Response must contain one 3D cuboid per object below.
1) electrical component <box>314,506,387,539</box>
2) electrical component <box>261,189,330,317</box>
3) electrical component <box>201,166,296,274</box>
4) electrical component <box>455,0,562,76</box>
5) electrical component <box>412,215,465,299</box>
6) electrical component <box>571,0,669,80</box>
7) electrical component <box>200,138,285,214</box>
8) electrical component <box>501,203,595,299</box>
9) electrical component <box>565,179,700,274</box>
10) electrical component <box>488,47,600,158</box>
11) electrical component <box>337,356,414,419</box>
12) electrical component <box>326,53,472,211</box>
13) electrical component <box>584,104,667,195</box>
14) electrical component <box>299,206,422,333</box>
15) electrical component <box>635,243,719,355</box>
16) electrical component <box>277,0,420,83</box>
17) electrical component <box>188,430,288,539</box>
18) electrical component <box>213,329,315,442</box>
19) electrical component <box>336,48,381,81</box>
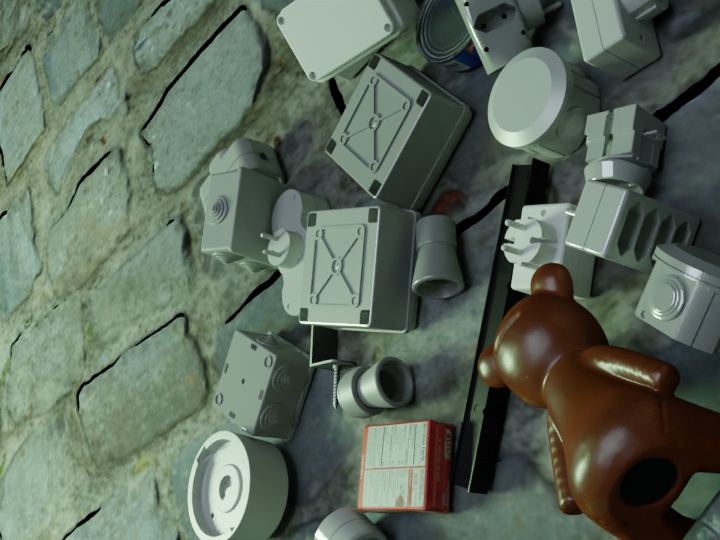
[{"bbox_3d":[-0.032,0.265,0.930,0.074,0.052,0.138,35,106,51],"label":"electrical component"},{"bbox_3d":[-0.065,-0.018,1.051,0.052,0.074,0.138,-38,51,38],"label":"electrical component"},{"bbox_3d":[-0.114,-0.050,1.104,0.048,0.100,0.099,-4,74,38],"label":"electrical component"},{"bbox_3d":[0.127,-0.213,0.891,0.079,0.043,0.077,-24,92,4],"label":"electrical component"},{"bbox_3d":[0.065,-0.013,0.914,0.044,0.044,0.065,-28,52,43],"label":"electrical component"},{"bbox_3d":[0.203,-0.200,0.800,0.076,0.047,0.083,-31,55,42],"label":"electrical component"},{"bbox_3d":[-0.131,-0.095,1.176,0.095,0.054,0.059,-48,45,30],"label":"electrical component"},{"bbox_3d":[0.133,-0.018,0.800,0.047,0.077,0.065,0,78,52],"label":"electrical component"},{"bbox_3d":[0.176,-0.031,0.746,0.076,0.083,0.047,24,97,52],"label":"electrical component"},{"bbox_3d":[0.144,-0.130,0.846,0.080,0.051,0.080,-21,62,46],"label":"electrical component"},{"bbox_3d":[0.013,0.103,0.936,0.055,0.045,0.045,-26,59,45],"label":"electrical component"},{"bbox_3d":[0.033,-0.126,0.979,0.108,0.056,0.108,-62,40,16],"label":"electrical component"},{"bbox_3d":[0.189,-0.083,0.779,0.066,0.048,0.055,-8,64,50],"label":"electrical component"},{"bbox_3d":[0.000,0.000,0.971,0.109,0.056,0.108,-1,83,51],"label":"electrical component"},{"bbox_3d":[0.218,0.018,0.680,0.080,0.080,0.051,37,112,50],"label":"electrical component"},{"bbox_3d":[-0.011,-0.233,0.999,0.113,0.057,0.078,-26,98,35],"label":"electrical component"},{"bbox_3d":[-0.113,0.213,1.042,0.108,0.060,0.108,-21,62,46],"label":"electrical component"},{"bbox_3d":[-0.097,0.113,1.065,0.100,0.048,0.099,25,100,51],"label":"electrical component"},{"bbox_3d":[-0.012,-0.252,1.085,0.100,0.048,0.099,-41,48,36],"label":"electrical component"}]
